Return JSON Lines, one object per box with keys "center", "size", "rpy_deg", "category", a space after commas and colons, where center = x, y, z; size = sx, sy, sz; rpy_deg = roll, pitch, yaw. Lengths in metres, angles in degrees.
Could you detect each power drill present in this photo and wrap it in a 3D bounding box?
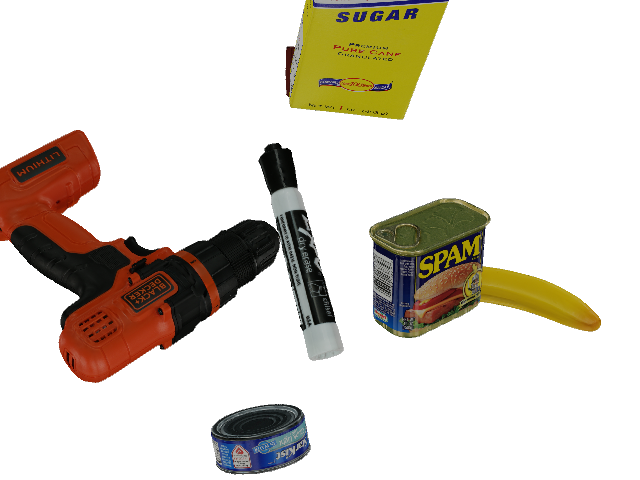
{"center": [-0.148, -0.002, 0.788], "size": [0.184, 0.057, 0.188], "rpy_deg": [-33, 59, -31], "category": "power drill"}

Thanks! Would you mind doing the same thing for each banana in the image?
{"center": [0.190, 0.058, 1.105], "size": [0.198, 0.037, 0.069], "rpy_deg": [7, 40, 12], "category": "banana"}

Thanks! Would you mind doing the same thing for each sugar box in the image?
{"center": [0.035, -0.158, 0.757], "size": [0.093, 0.048, 0.176], "rpy_deg": [4, -29, -8], "category": "sugar box"}

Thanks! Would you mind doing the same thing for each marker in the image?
{"center": [-0.012, 0.004, 0.572], "size": [0.020, 0.121, 0.020], "rpy_deg": [-14, -17, -4], "category": "marker"}

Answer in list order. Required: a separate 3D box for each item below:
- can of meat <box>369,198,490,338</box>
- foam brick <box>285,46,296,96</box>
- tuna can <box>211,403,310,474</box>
{"center": [0.090, 0.023, 0.883], "size": [0.101, 0.084, 0.058], "rpy_deg": [-21, 34, -32], "category": "can of meat"}
{"center": [0.004, -0.172, 1.102], "size": [0.078, 0.051, 0.053], "rpy_deg": [2, 10, -6], "category": "foam brick"}
{"center": [-0.053, 0.175, 0.949], "size": [0.086, 0.034, 0.086], "rpy_deg": [-10, 9, 1], "category": "tuna can"}
